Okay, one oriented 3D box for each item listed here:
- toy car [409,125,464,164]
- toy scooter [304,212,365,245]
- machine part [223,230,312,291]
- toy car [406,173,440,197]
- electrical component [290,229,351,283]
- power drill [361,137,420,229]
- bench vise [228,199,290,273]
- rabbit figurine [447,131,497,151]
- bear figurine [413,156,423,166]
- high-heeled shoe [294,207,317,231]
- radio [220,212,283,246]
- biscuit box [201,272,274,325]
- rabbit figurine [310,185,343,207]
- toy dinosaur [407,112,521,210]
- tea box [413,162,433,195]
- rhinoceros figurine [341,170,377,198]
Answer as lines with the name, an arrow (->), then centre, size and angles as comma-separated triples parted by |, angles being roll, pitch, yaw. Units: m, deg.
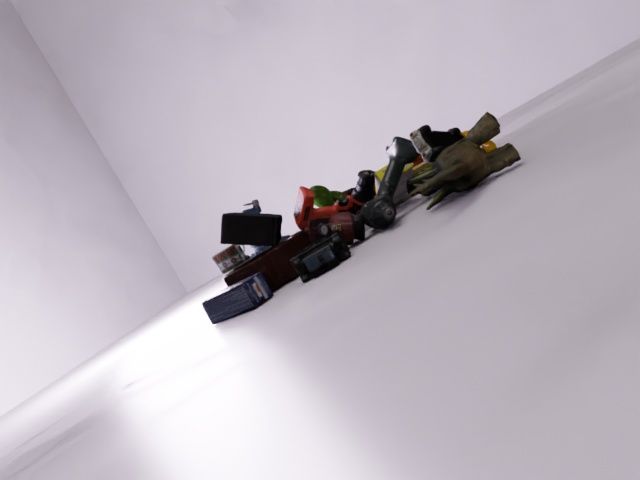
toy car -> 0.268, -0.205, 1.177 | 0.201, 0.073, 0.056 | -8, -28, -43
toy scooter -> 0.031, -0.024, 1.233 | 0.135, 0.075, 0.184 | -2, 0, -2
machine part -> -0.116, 0.067, 1.293 | 0.201, 0.087, 0.201 | -28, 6, 34
toy car -> 0.266, -0.138, 1.297 | 0.089, 0.053, 0.202 | -12, 9, 20
electrical component -> 0.003, 0.032, 1.091 | 0.115, 0.058, 0.134 | -32, 4, 3
power drill -> 0.160, -0.119, 1.191 | 0.232, 0.086, 0.207 | 134, 153, -81
bench vise -> -0.183, 0.005, 1.572 | 0.224, 0.240, 0.129 | -13, 5, 15
rabbit figurine -> 0.382, -0.255, 1.434 | 0.162, 0.121, 0.173 | -20, 8, 41
bear figurine -> 0.366, -0.263, 1.696 | 0.196, 0.120, 0.132 | -24, 9, 13
high-heeled shoe -> 0.046, -0.087, 1.573 | 0.249, 0.145, 0.086 | -33, 5, -17
radio -> -0.160, -0.028, 1.295 | 0.131, 0.073, 0.229 | 3, 5, -2
biscuit box -> -0.187, 0.130, 1.184 | 0.059, 0.062, 0.203 | -32, 5, -42
rabbit figurine -> 0.034, -0.105, 1.702 | 0.121, 0.170, 0.159 | -27, 6, 35
toy dinosaur -> 0.268, -0.138, 1.015 | 0.198, 0.105, 0.471 | -37, -8, 22
tea box -> 0.252, -0.158, 1.525 | 0.170, 0.068, 0.098 | -30, 4, 12
rhinoceros figurine -> 0.114, -0.111, 1.471 | 0.112, 0.073, 0.190 | -11, -37, -52
